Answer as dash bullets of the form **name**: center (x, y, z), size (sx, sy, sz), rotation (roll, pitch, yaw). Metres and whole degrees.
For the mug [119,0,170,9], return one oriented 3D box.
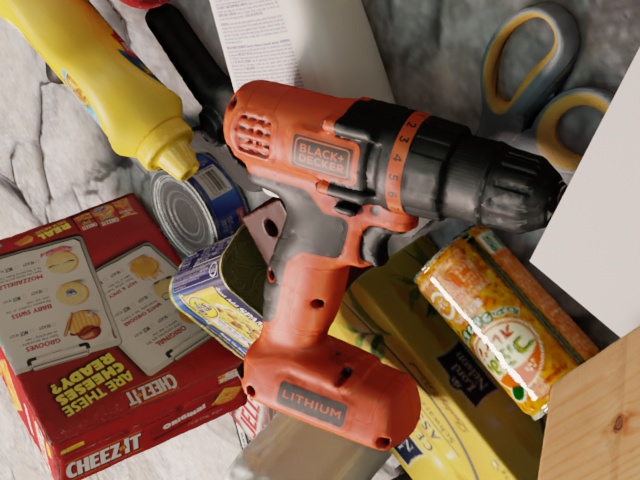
- **mug**: center (-0.123, -0.195, 0.689), size (0.082, 0.093, 0.117), rotation (35, 171, 24)

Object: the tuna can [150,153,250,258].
- **tuna can**: center (-0.093, -0.024, 0.826), size (0.086, 0.033, 0.086), rotation (33, 139, 33)

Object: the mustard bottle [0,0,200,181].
- **mustard bottle**: center (-0.149, -0.115, 0.732), size (0.192, 0.058, 0.096), rotation (49, 176, 11)

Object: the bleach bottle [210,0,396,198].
- **bleach bottle**: center (-0.022, -0.150, 0.607), size (0.103, 0.067, 0.251), rotation (3, 116, 46)

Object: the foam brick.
- **foam brick**: center (-0.005, 0.001, 0.714), size (0.053, 0.051, 0.078), rotation (-22, 98, 56)

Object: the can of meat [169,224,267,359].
- **can of meat**: center (-0.048, 0.042, 0.772), size (0.102, 0.057, 0.084), rotation (42, 147, -19)

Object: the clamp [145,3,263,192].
- **clamp**: center (-0.068, -0.093, 0.735), size (0.172, 0.039, 0.120), rotation (26, 139, 41)

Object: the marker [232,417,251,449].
- **marker**: center (-0.064, 0.187, 0.971), size (0.020, 0.020, 0.121), rotation (20, 132, 43)

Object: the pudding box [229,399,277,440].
- **pudding box**: center (-0.035, 0.132, 0.871), size (0.090, 0.039, 0.114), rotation (46, 144, 20)

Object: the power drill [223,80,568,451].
- **power drill**: center (0.029, 0.017, 0.575), size (0.185, 0.057, 0.188), rotation (19, 117, 24)

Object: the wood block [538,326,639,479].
- **wood block**: center (0.179, 0.063, 0.392), size (0.090, 0.090, 0.206), rotation (31, 137, -11)

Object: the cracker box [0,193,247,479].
- **cracker box**: center (-0.178, 0.073, 0.861), size (0.214, 0.164, 0.072), rotation (50, 151, 35)

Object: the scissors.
- **scissors**: center (0.102, -0.037, 0.576), size (0.096, 0.016, 0.202), rotation (44, 144, 21)

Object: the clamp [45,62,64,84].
- **clamp**: center (-0.203, -0.213, 0.813), size (0.210, 0.036, 0.164), rotation (-12, 107, 55)
